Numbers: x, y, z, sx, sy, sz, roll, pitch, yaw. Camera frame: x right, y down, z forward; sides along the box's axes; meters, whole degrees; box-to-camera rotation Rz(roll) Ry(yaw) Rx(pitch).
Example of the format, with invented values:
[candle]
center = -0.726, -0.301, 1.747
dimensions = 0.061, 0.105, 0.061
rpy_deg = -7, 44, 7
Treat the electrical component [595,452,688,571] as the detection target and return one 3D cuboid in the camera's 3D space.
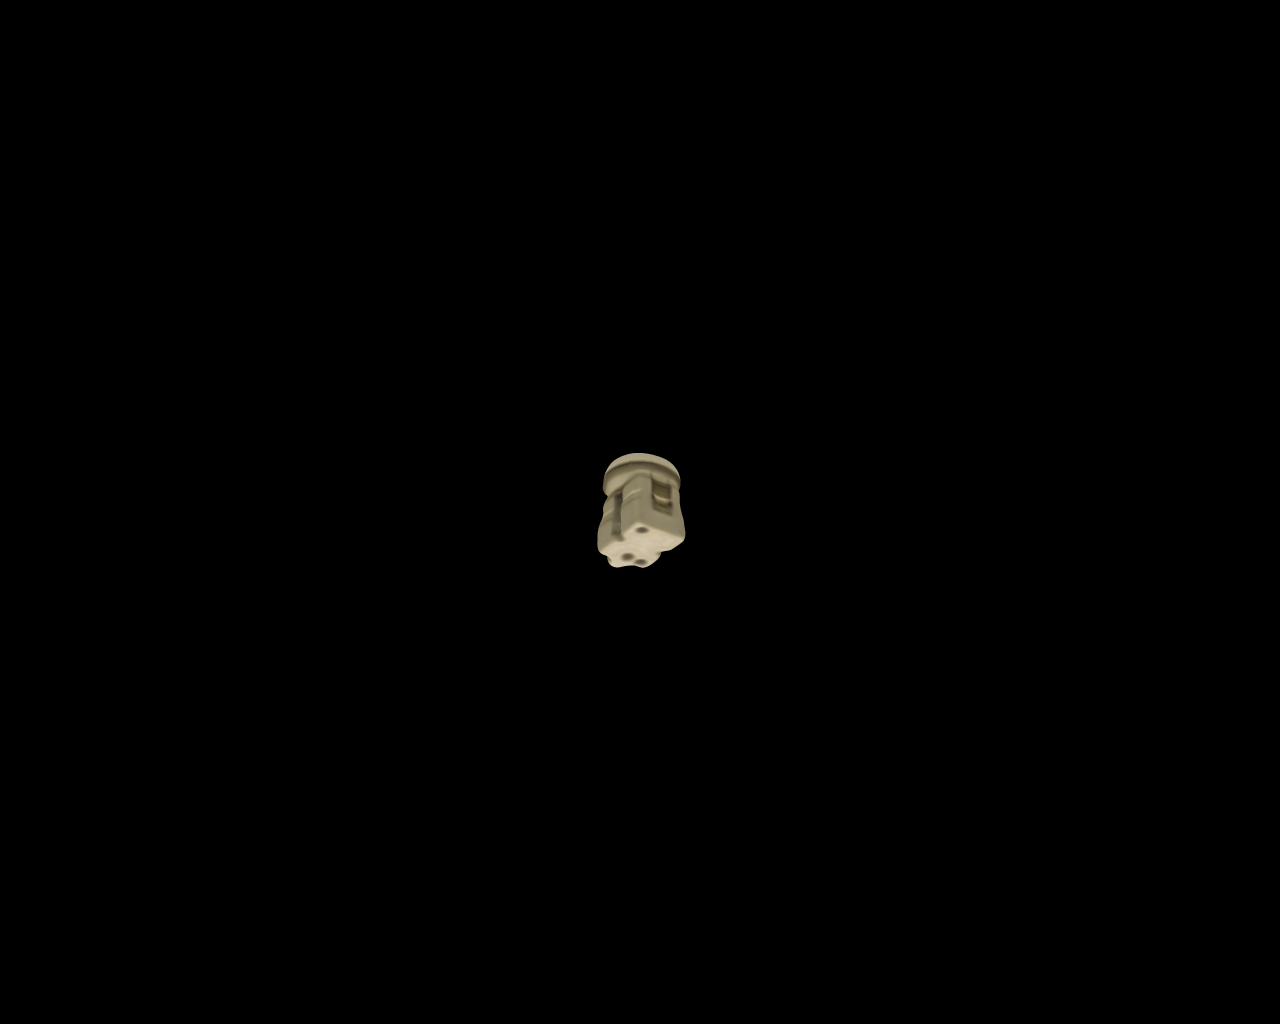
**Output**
[electrical component]
center = 0.001, -0.003, 0.650
dimensions = 0.048, 0.055, 0.066
rpy_deg = 22, -39, -30
